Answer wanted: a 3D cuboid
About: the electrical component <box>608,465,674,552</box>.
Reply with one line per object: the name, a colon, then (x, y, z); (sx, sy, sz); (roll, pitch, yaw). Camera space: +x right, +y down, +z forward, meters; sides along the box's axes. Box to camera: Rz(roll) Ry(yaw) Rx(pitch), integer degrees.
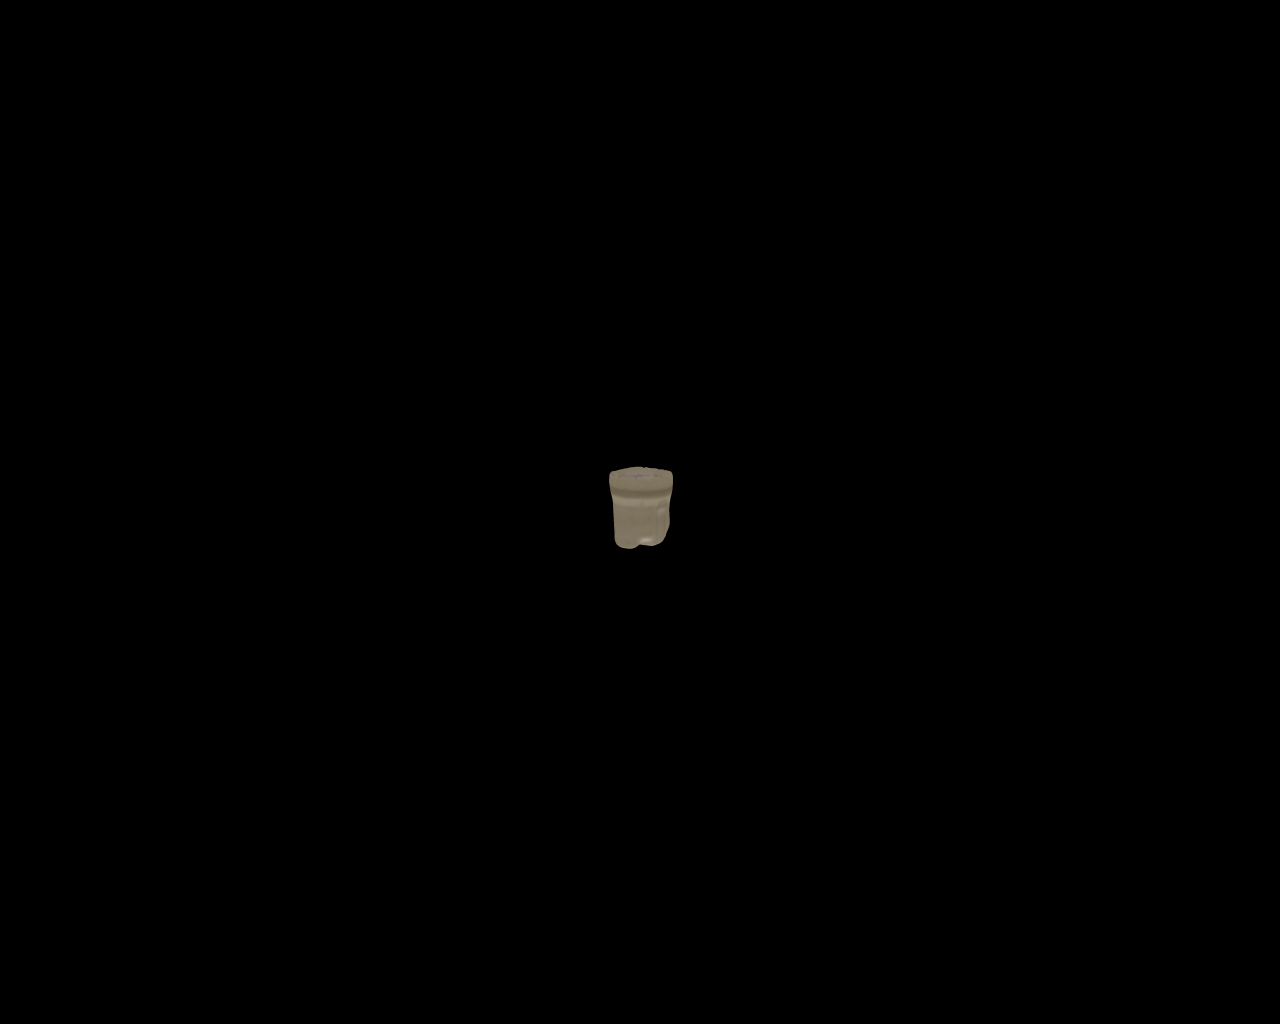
electrical component: (0.001, -0.003, 0.650); (0.040, 0.046, 0.040); (0, 13, 0)
